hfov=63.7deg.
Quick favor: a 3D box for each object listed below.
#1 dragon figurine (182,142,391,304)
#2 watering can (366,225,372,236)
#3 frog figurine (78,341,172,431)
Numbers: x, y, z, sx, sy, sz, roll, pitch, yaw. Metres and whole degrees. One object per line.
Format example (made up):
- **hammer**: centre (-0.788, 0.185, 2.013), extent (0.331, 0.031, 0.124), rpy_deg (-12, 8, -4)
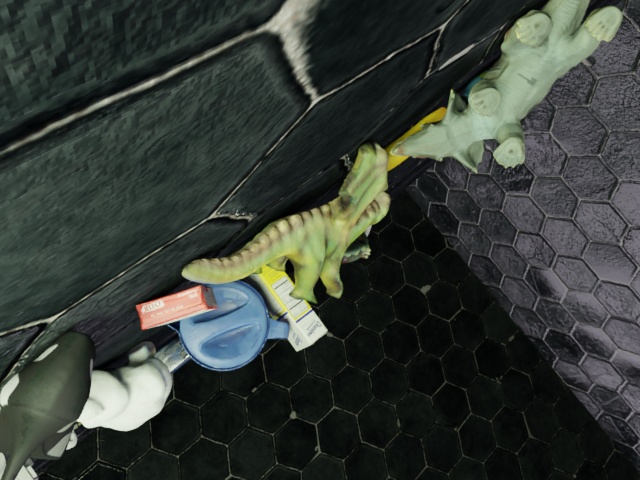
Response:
- **dragon figurine**: centre (0.002, -0.036, 0.707), extent (0.241, 0.123, 0.409), rpy_deg (-58, 160, 9)
- **watering can**: centre (0.044, 0.006, 1.458), extent (0.347, 0.104, 0.224), rpy_deg (-40, 178, 1)
- **frog figurine**: centre (-0.296, 0.236, 0.766), extent (0.137, 0.122, 0.160), rpy_deg (-19, -173, -4)
